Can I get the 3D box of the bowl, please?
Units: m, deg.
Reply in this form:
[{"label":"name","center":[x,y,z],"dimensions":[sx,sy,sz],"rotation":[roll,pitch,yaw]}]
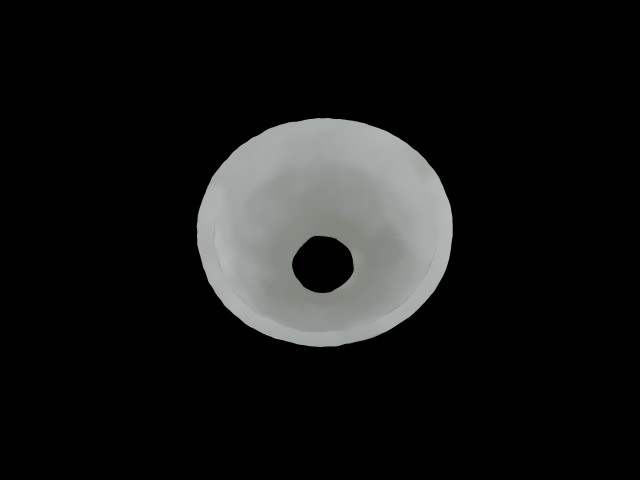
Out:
[{"label":"bowl","center":[0.004,0.001,0.400],"dimensions":[0.167,0.075,0.167],"rotation":[0,63,0]}]
